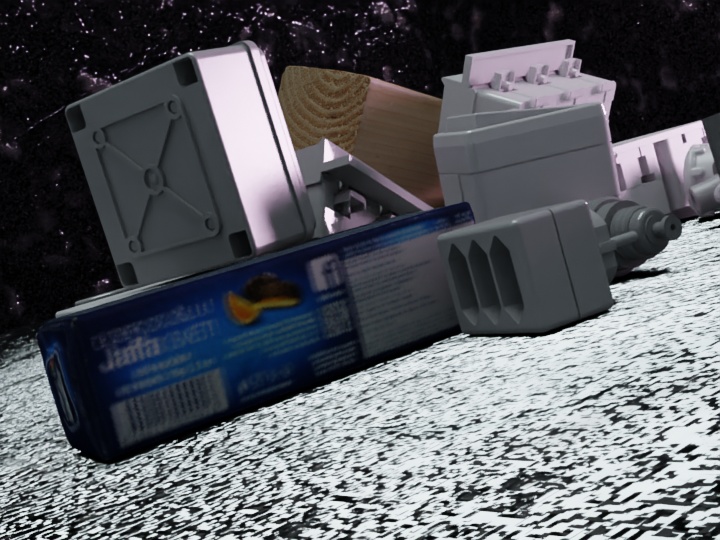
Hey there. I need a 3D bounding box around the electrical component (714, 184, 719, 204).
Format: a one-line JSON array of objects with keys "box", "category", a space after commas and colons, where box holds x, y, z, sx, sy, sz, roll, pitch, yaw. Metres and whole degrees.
[{"box": [0.226, -0.050, 0.577, 0.066, 0.048, 0.055, -15, -4, 15], "category": "electrical component"}]

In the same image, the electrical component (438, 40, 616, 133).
[{"box": [0.112, -0.104, 0.707, 0.063, 0.078, 0.121, 24, 29, 35], "category": "electrical component"}]

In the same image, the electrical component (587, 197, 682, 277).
[{"box": [0.125, -0.016, 0.531, 0.040, 0.040, 0.078, -18, 4, -31], "category": "electrical component"}]

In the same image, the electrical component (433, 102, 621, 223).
[{"box": [0.095, -0.062, 0.588, 0.096, 0.061, 0.062, -14, 8, -11], "category": "electrical component"}]

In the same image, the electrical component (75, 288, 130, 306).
[{"box": [-0.200, 0.046, 0.865, 0.045, 0.055, 0.045, -16, 3, 1], "category": "electrical component"}]

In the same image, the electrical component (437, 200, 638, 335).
[{"box": [0.086, -0.005, 0.471, 0.077, 0.047, 0.066, -17, 3, -25], "category": "electrical component"}]

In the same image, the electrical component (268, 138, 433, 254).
[{"box": [-0.003, -0.022, 0.641, 0.079, 0.063, 0.121, -13, -25, 34], "category": "electrical component"}]

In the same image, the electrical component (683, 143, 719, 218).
[{"box": [0.240, -0.060, 0.682, 0.062, 0.048, 0.048, -6, 8, 30], "category": "electrical component"}]

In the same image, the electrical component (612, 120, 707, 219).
[{"box": [0.171, -0.053, 0.743, 0.186, 0.060, 0.105, -18, 4, -37], "category": "electrical component"}]

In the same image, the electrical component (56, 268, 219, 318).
[{"box": [-0.105, 0.035, 0.608, 0.109, 0.056, 0.109, -17, 4, -28], "category": "electrical component"}]

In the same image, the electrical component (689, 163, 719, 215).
[{"box": [0.225, -0.052, 0.630, 0.062, 0.048, 0.048, -23, 3, 7], "category": "electrical component"}]

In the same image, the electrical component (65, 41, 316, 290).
[{"box": [-0.091, -0.054, 0.575, 0.109, 0.108, 0.056, -13, 7, 38], "category": "electrical component"}]
